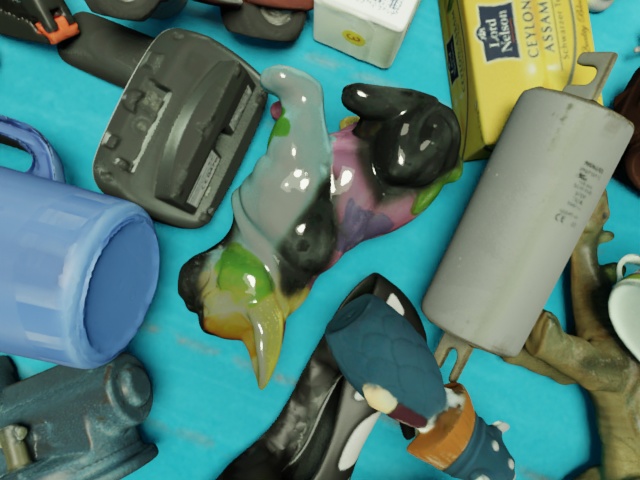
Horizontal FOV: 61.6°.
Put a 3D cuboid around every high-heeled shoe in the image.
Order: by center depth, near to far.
[{"bbox_3d":[-0.024,0.129,0.387,0.249,0.086,0.145,-23,106,-21],"label":"high-heeled shoe"}]

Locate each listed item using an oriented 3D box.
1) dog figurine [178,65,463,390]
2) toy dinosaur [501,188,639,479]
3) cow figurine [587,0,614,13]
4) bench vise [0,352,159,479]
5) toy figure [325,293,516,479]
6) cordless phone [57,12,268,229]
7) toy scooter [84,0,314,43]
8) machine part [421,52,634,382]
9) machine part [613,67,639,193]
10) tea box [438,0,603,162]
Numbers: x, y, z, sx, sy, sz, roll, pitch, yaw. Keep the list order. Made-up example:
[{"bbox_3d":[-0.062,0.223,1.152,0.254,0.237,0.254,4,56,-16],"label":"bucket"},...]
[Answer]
[{"bbox_3d":[-0.001,-0.001,0.401,0.192,0.108,0.219,10,90,-4],"label":"dog figurine"},{"bbox_3d":[0.255,0.187,0.391,0.199,0.105,0.471,-7,85,-3],"label":"toy dinosaur"},{"bbox_3d":[0.208,-0.276,0.430,0.068,0.098,0.167,-40,88,2],"label":"cow figurine"},{"bbox_3d":[-0.203,0.189,0.372,0.224,0.129,0.240,-21,82,-1],"label":"bench vise"},{"bbox_3d":[0.068,0.103,0.352,0.064,0.058,0.154,-43,98,-19],"label":"toy figure"},{"bbox_3d":[-0.148,-0.103,0.424,0.184,0.088,0.146,24,86,11],"label":"cordless phone"},{"bbox_3d":[-0.076,-0.218,0.381,0.184,0.075,0.135,-6,117,-36],"label":"toy scooter"},{"bbox_3d":[0.138,-0.011,0.368,0.079,0.079,0.243,24,101,0],"label":"machine part"},{"bbox_3d":[0.319,-0.059,0.365,0.201,0.201,0.087,27,88,0],"label":"machine part"},{"bbox_3d":[0.157,-0.155,0.433,0.098,0.068,0.169,-8,87,-3],"label":"tea box"}]
